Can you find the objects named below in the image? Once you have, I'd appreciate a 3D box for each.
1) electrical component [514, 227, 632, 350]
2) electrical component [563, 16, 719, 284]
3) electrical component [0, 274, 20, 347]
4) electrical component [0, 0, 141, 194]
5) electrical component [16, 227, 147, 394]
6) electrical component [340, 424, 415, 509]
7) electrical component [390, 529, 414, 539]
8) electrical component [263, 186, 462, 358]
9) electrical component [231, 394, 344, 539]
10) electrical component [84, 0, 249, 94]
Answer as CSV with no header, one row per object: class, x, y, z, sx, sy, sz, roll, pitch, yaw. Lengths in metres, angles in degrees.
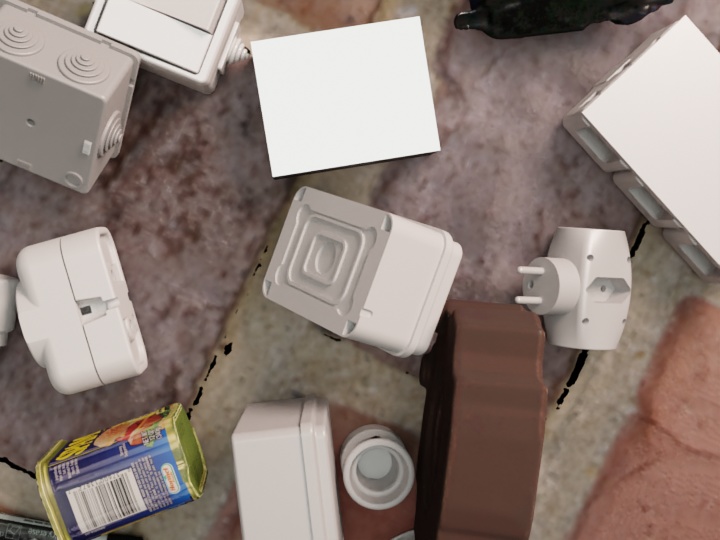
electrical component,0.132,0.011,0.692,0.079,0.043,0.077,2,93,-30
electrical component,0.216,-0.073,0.692,0.089,0.062,0.150,-43,94,-1
electrical component,-0.239,0.035,0.679,0.040,0.040,0.078,8,92,-4
electrical component,-0.189,-0.102,0.648,0.100,0.099,0.048,23,47,-4
electrical component,-0.177,0.026,0.676,0.059,0.054,0.095,-16,94,-3
electrical component,0.010,0.125,0.691,0.045,0.055,0.045,0,93,-4
electrical component,0.059,0.206,0.704,0.079,0.043,0.077,-27,94,-2
electrical component,0.000,0.000,0.653,0.057,0.113,0.078,19,92,-36
electrical component,-0.043,0.140,0.662,0.056,0.108,0.108,-6,93,-1
electrical component,-0.114,-0.152,0.668,0.096,0.061,0.061,21,91,-4
